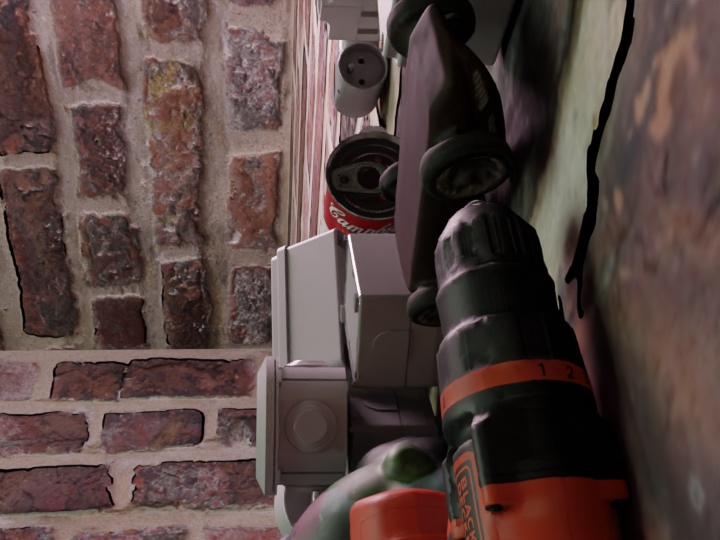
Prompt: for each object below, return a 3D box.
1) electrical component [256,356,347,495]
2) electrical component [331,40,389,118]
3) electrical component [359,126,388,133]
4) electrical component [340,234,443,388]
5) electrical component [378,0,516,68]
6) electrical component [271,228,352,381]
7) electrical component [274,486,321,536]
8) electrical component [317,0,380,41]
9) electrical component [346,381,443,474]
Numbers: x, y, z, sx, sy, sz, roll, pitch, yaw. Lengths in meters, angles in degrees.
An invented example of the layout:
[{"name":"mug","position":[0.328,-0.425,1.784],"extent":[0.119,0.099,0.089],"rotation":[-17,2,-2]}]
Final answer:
[{"name":"electrical component","position":[-0.035,0.090,0.627],"extent":[0.080,0.051,0.080],"rotation":[-179,90,-85]},{"name":"electrical component","position":[-0.001,-0.183,0.947],"extent":[0.077,0.043,0.079],"rotation":[120,150,-78]},{"name":"electrical component","position":[0.009,-0.077,0.851],"extent":[0.081,0.043,0.043],"rotation":[97,171,-49]},{"name":"electrical component","position":[0.022,0.019,0.640],"extent":[0.096,0.061,0.061],"rotation":[-101,12,-60]},{"name":"electrical component","position":[0.041,-0.166,0.487],"extent":[0.108,0.056,0.108],"rotation":[102,167,-62]},{"name":"electrical component","position":[-0.009,0.046,0.738],"extent":[0.109,0.056,0.108],"rotation":[41,-144,-47]},{"name":"electrical component","position":[-0.026,0.206,0.948],"extent":[0.064,0.099,0.099],"rotation":[119,151,-65]},{"name":"electrical component","position":[-0.003,-0.273,0.876],"extent":[0.089,0.062,0.150],"rotation":[107,162,-71]},{"name":"electrical component","position":[0.019,0.123,0.668],"extent":[0.061,0.061,0.096],"rotation":[-103,15,-67]}]
